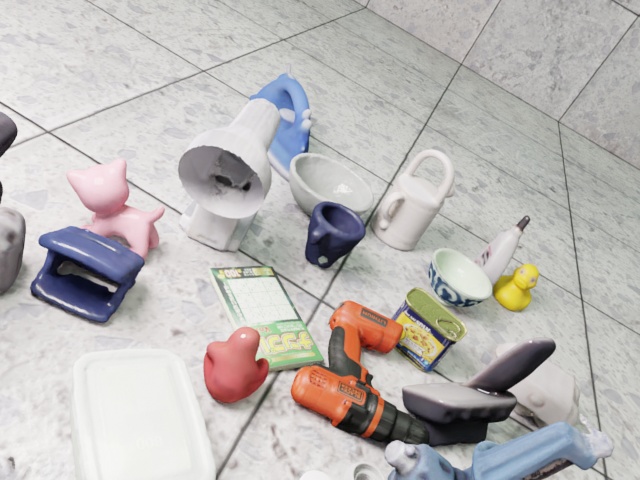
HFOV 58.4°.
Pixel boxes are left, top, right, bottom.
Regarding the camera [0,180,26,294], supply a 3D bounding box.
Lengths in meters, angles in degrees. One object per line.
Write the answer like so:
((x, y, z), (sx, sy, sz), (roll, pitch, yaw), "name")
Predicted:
((-0.393, -0.031, 0.638), (0.143, 0.100, 0.136), (20, 34, -15), "camera")

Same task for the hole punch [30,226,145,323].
((-0.268, 0.024, 0.671), (0.109, 0.091, 0.101), (26, 33, -7), "hole punch")

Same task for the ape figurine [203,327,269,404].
((-0.093, 0.136, 0.656), (0.078, 0.092, 0.076), (33, 33, 4), "ape figurine")

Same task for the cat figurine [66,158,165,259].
((-0.263, -0.047, 0.746), (0.128, 0.117, 0.067), (26, 33, -7), "cat figurine")

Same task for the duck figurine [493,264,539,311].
((0.393, 0.082, 1.117), (0.077, 0.086, 0.105), (40, 34, 15), "duck figurine")

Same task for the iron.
((-0.058, -0.241, 1.148), (0.119, 0.141, 0.257), (8, 39, -31), "iron")

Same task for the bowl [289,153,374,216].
((0.010, -0.082, 1.049), (0.168, 0.074, 0.167), (21, 34, -14), "bowl")

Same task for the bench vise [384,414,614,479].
((0.179, 0.255, 0.591), (0.208, 0.219, 0.121), (14, 36, -23), "bench vise")

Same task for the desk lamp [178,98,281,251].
((-0.128, -0.089, 0.821), (0.118, 0.213, 0.203), (26, 33, -6), "desk lamp")

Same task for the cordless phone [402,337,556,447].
((0.208, 0.181, 0.746), (0.148, 0.185, 0.094), (4, 40, -34), "cordless phone")

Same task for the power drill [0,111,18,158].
((-0.370, 0.002, 0.512), (0.075, 0.208, 0.230), (29, 33, -2), "power drill")

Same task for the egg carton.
((0.328, 0.227, 0.885), (0.150, 0.069, 0.107), (36, 33, 8), "egg carton")

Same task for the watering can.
((0.186, -0.084, 1.080), (0.101, 0.194, 0.173), (36, 33, 10), "watering can")

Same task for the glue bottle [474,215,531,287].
((0.340, 0.020, 1.079), (0.037, 0.173, 0.078), (23, 33, -11), "glue bottle")

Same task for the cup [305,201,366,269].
((0.008, 0.003, 0.913), (0.091, 0.095, 0.118), (39, 34, 14), "cup")
